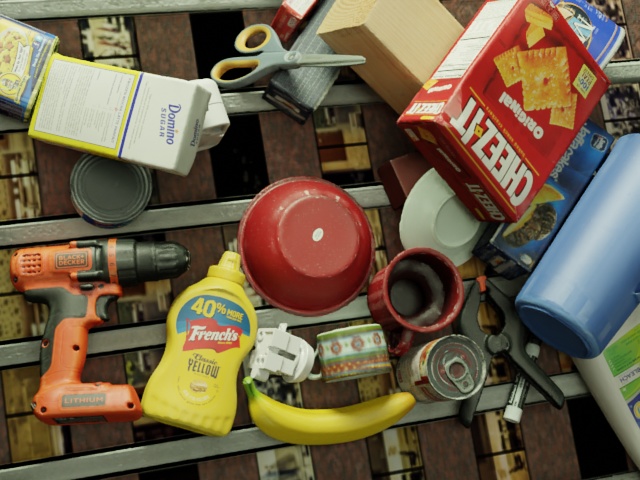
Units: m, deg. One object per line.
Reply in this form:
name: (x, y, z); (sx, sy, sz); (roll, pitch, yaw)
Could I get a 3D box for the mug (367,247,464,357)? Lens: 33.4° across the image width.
mug: (0.098, 0.072, 1.175); (0.093, 0.082, 0.117); (16, 75, -12)

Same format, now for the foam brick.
foam brick: (0.114, -0.074, 1.225); (0.078, 0.051, 0.053); (-21, 86, -19)

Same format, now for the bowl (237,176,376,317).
bowl: (-0.008, 0.001, 1.176); (0.162, 0.055, 0.162); (3, 78, -14)

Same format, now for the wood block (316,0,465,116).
wood block: (0.108, -0.202, 1.190); (0.206, 0.090, 0.090); (40, 70, -30)

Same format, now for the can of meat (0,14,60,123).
can of meat: (-0.331, -0.183, 1.126); (0.084, 0.057, 0.102); (21, 75, -12)

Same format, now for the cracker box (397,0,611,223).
cracker box: (0.206, -0.150, 1.160); (0.164, 0.072, 0.213); (46, 69, -27)

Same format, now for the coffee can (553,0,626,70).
coffee can: (0.277, -0.251, 1.276); (0.140, 0.103, 0.102); (36, 72, -5)

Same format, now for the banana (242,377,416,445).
banana: (0.006, 0.189, 1.140); (0.197, 0.037, 0.070); (7, 121, -21)

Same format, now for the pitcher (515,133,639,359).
pitcher: (0.332, 0.013, 1.179); (0.145, 0.149, 0.242); (40, 75, -4)

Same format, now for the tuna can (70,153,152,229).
tuna can: (-0.224, -0.056, 1.140); (0.086, 0.034, 0.086); (3, 78, -14)

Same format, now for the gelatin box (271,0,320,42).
gelatin box: (-0.016, -0.276, 1.218); (0.030, 0.073, 0.089); (37, 72, -6)

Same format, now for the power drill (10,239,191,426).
power drill: (-0.220, 0.089, 1.079); (0.184, 0.057, 0.187); (-5, 69, -2)

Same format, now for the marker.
marker: (0.237, 0.151, 1.229); (0.020, 0.020, 0.121); (23, 74, -10)

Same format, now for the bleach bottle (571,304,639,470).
bleach bottle: (0.386, 0.199, 1.238); (0.102, 0.068, 0.251); (-31, 90, -16)

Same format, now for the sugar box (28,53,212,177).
sugar box: (-0.205, -0.129, 1.094); (0.176, 0.048, 0.093); (15, 88, 18)

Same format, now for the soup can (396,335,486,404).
soup can: (0.129, 0.142, 1.158); (0.068, 0.102, 0.068); (3, 78, -15)

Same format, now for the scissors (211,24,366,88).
scissors: (-0.031, -0.209, 1.164); (0.016, 0.202, 0.096); (49, 44, -44)

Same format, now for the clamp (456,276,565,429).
clamp: (0.192, 0.129, 1.207); (0.120, 0.039, 0.171); (-17, 72, -12)

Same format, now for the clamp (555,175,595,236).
clamp: (0.350, -0.031, 1.286); (0.210, 0.036, 0.164); (27, 74, -6)

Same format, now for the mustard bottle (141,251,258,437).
mustard bottle: (-0.117, 0.104, 1.124); (0.096, 0.058, 0.191); (18, 75, -11)
